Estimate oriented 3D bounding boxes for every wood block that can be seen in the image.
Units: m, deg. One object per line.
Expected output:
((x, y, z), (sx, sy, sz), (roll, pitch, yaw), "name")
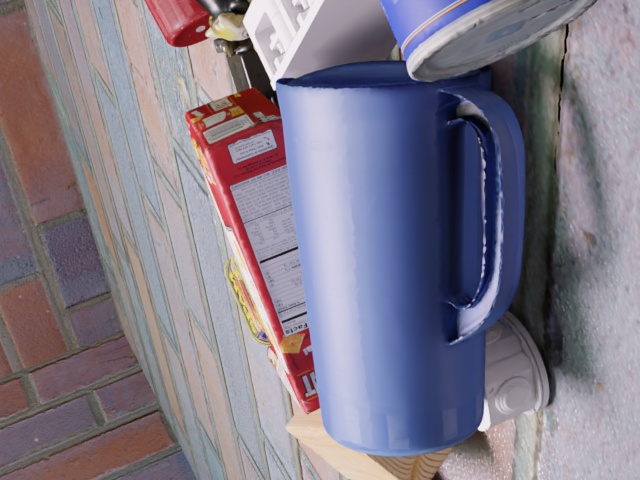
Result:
((0.049, 0.164, 0.972), (0.090, 0.090, 0.206), (39, 164, -5), "wood block")

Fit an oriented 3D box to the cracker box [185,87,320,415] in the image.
((-0.031, 0.001, 0.818), (0.164, 0.072, 0.213), (-129, 18, -71), "cracker box")

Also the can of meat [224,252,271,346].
((-0.052, 0.048, 1.061), (0.084, 0.057, 0.102), (122, 125, -73), "can of meat")

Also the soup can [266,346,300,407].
((-0.010, 0.151, 1.230), (0.102, 0.068, 0.068), (51, 156, 45), "soup can")

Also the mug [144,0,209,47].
((-0.130, -0.258, 1.097), (0.117, 0.093, 0.081), (-32, 84, 37), "mug")

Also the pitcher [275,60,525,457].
((0.053, 0.010, 0.671), (0.149, 0.145, 0.243), (-67, -27, -74), "pitcher")

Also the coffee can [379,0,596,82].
((0.065, -0.165, 0.536), (0.140, 0.102, 0.103), (67, 164, 6), "coffee can")
